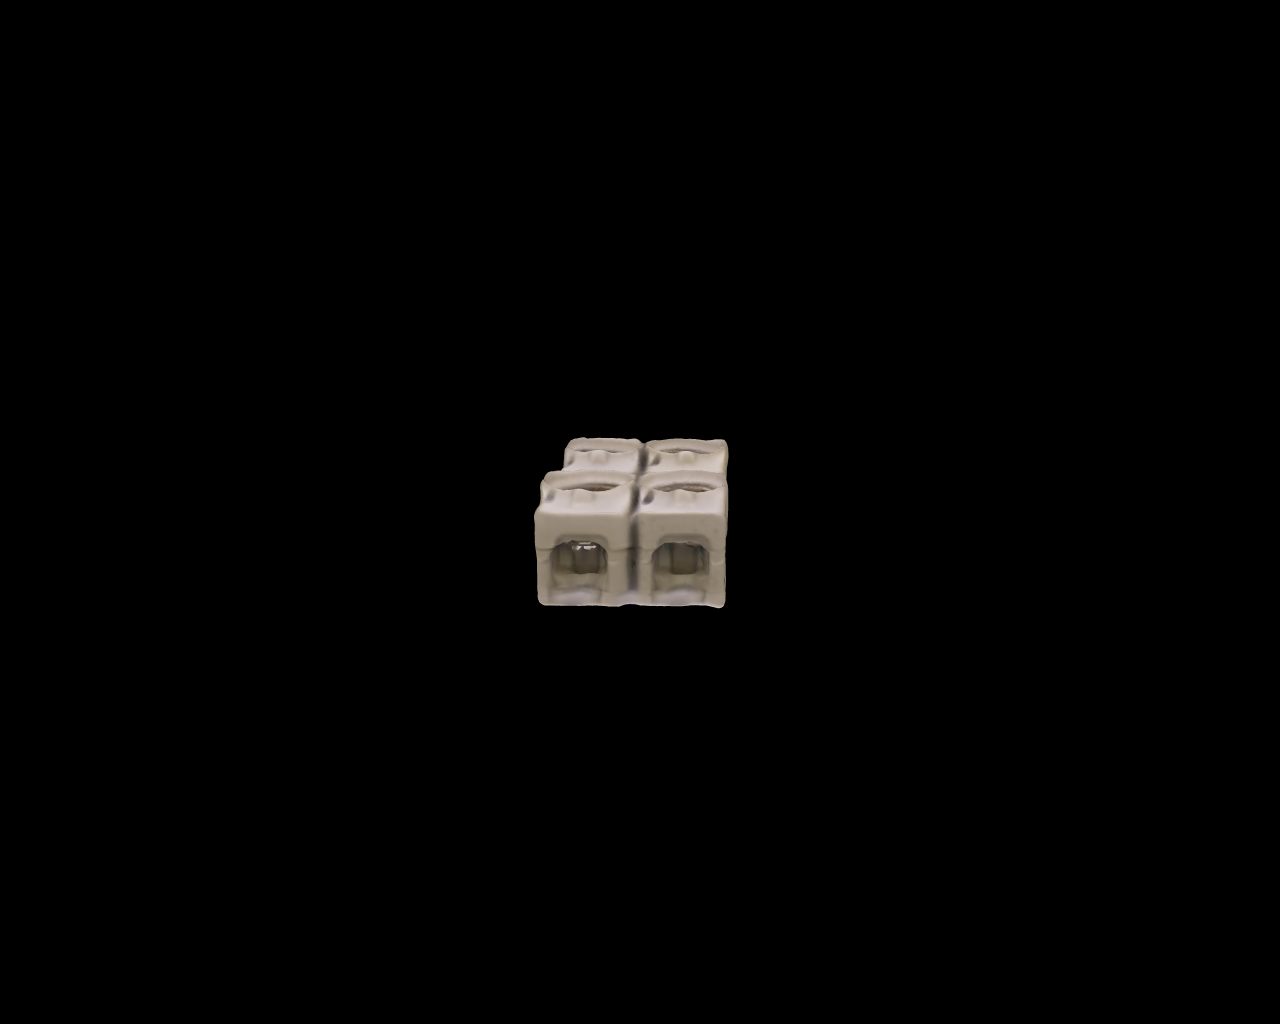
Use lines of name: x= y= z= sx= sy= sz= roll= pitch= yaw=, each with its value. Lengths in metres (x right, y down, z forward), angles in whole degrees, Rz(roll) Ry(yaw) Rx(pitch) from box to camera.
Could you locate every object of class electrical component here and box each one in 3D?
electrical component: x=0.001 y=-0.003 z=0.650 sx=0.105 sy=0.060 sz=0.186 roll=1 pitch=16 yaw=4
